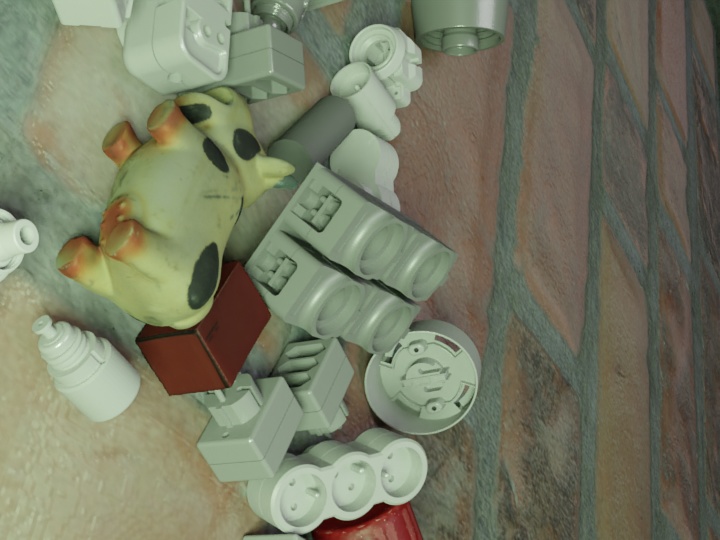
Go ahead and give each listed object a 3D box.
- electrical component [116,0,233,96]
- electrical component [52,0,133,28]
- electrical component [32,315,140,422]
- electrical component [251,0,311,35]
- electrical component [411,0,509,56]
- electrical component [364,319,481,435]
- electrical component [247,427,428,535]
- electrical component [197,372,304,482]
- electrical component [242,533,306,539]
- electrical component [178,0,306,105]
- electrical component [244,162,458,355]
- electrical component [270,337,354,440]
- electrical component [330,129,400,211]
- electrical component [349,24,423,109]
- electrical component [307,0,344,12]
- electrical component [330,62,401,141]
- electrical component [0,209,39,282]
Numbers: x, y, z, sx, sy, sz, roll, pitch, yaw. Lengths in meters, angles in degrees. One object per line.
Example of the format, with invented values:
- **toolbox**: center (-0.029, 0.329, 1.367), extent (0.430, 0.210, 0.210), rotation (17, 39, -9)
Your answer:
- **electrical component**: center (-0.128, -0.173, 0.744), extent (0.054, 0.059, 0.095), rotation (32, 54, -55)
- **electrical component**: center (-0.165, -0.218, 0.676), extent (0.063, 0.079, 0.121), rotation (91, 2, -66)
- **electrical component**: center (-0.162, 0.055, 0.628), extent (0.078, 0.040, 0.040), rotation (56, 36, -39)
- **electrical component**: center (-0.071, -0.208, 0.882), extent (0.048, 0.048, 0.062), rotation (51, 47, -44)
- **electrical component**: center (0.110, -0.269, 1.179), extent (0.108, 0.108, 0.060), rotation (8, 81, -61)
- **electrical component**: center (0.060, 0.096, 0.981), extent (0.064, 0.099, 0.099), rotation (-46, 122, -65)
- **electrical component**: center (-0.024, 0.155, 0.823), extent (0.138, 0.074, 0.052), rotation (-9, 101, -32)
- **electrical component**: center (-0.084, 0.098, 0.755), extent (0.076, 0.047, 0.065), rotation (64, 32, -29)
- **electrical component**: center (-0.051, 0.234, 0.775), extent (0.076, 0.047, 0.065), rotation (47, 42, -46)
- **electrical component**: center (-0.089, -0.165, 0.790), extent (0.047, 0.083, 0.075), rotation (12, 71, -61)
- **electrical component**: center (0.000, 0.000, 0.840), extent (0.105, 0.060, 0.186), rotation (-55, 153, 6)
- **electrical component**: center (-0.033, 0.104, 0.850), extent (0.076, 0.047, 0.065), rotation (64, 32, -29)
- **electrical component**: center (-0.003, -0.059, 0.953), extent (0.074, 0.052, 0.138), rotation (20, 65, -59)
- **electrical component**: center (0.025, -0.203, 1.046), extent (0.057, 0.058, 0.078), rotation (27, 58, -60)
- **electrical component**: center (-0.041, -0.277, 0.961), extent (0.063, 0.042, 0.081), rotation (-52, 127, -57)
- **electrical component**: center (0.010, -0.154, 1.017), extent (0.081, 0.043, 0.043), rotation (47, 42, -46)
- **electrical component**: center (-0.196, -0.013, 0.561), extent (0.043, 0.062, 0.043), rotation (28, 57, -57)
